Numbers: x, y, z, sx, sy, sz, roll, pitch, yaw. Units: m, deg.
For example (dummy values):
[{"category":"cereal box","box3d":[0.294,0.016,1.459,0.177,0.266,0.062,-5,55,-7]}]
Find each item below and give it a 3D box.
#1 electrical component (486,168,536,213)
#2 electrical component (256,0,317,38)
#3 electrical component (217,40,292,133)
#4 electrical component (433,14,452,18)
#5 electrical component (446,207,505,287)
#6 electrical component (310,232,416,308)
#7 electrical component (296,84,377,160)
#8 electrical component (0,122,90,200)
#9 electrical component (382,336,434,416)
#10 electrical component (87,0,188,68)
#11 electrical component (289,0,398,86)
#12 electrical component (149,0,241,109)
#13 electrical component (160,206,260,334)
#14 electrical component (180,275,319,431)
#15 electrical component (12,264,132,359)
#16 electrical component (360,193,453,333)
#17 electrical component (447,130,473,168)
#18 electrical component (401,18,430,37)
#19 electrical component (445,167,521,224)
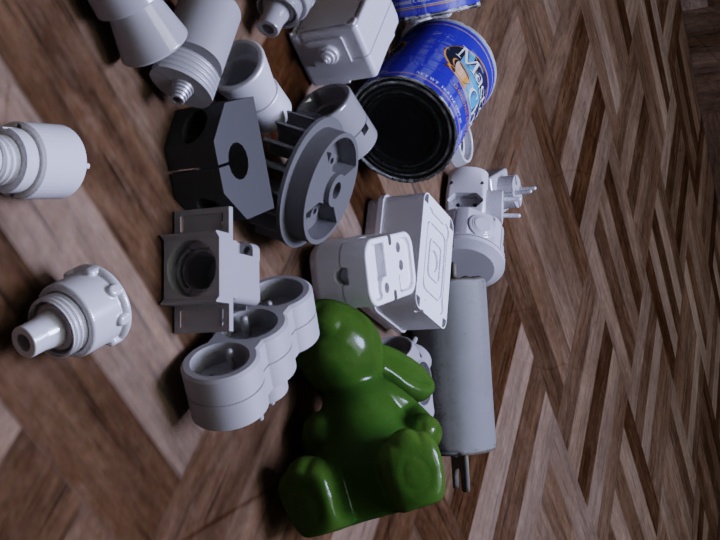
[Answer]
[{"category":"electrical component","box3d":[0.160,-0.087,1.213,0.066,0.077,0.047,-32,115,-62]},{"category":"electrical component","box3d":[-0.059,-0.204,0.815,0.048,0.048,0.062,57,45,-45]},{"category":"electrical component","box3d":[-0.076,-0.128,0.771,0.065,0.044,0.044,53,41,-57]},{"category":"electrical component","box3d":[0.073,-0.302,1.089,0.057,0.058,0.078,33,56,-62]},{"category":"electrical component","box3d":[0.109,-0.021,1.096,0.080,0.080,0.051,59,31,-43]},{"category":"electrical component","box3d":[0.000,0.000,0.888,0.095,0.059,0.053,-16,101,-64]},{"category":"electrical component","box3d":[-0.020,-0.117,0.870,0.047,0.055,0.055,59,36,-37]},{"category":"electrical component","box3d":[-0.176,-0.056,0.551,0.078,0.040,0.040,-9,95,-64]},{"category":"electrical component","box3d":[0.043,0.093,0.981,0.079,0.044,0.077,-60,138,-51]},{"category":"electrical component","box3d":[-0.135,-0.157,0.646,0.055,0.045,0.045,65,33,-37]},{"category":"electrical component","box3d":[-0.012,-0.193,0.888,0.061,0.062,0.096,63,34,-40]},{"category":"electrical component","box3d":[-0.108,-0.141,0.701,0.043,0.043,0.081,54,40,-48]},{"category":"electrical component","box3d":[-0.096,0.002,0.708,0.064,0.042,0.081,14,74,-65]},{"category":"electrical component","box3d":[-0.070,0.068,0.740,0.138,0.052,0.073,-54,142,-53]},{"category":"electrical component","box3d":[-0.157,0.027,0.576,0.062,0.048,0.048,-33,116,-53]},{"category":"electrical component","box3d":[0.042,-0.006,0.980,0.078,0.057,0.113,40,51,-56]},{"category":"electrical component","box3d":[0.081,-0.125,1.079,0.066,0.055,0.048,-57,136,-52]},{"category":"electrical component","box3d":[0.062,-0.233,1.072,0.048,0.048,0.062,43,42,-55]},{"category":"electrical component","box3d":[0.133,-0.067,1.153,0.043,0.079,0.077,60,33,-70]}]
